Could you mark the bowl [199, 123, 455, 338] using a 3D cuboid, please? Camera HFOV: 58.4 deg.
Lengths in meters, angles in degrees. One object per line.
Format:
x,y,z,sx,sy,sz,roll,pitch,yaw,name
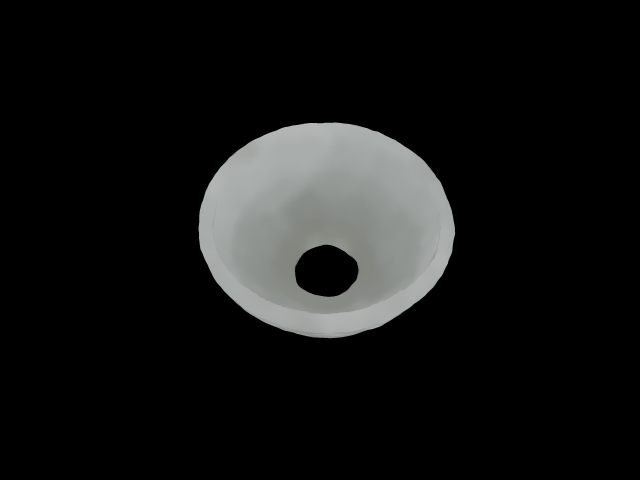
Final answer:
0.004,0.001,0.400,0.167,0.075,0.167,0,56,0,bowl
